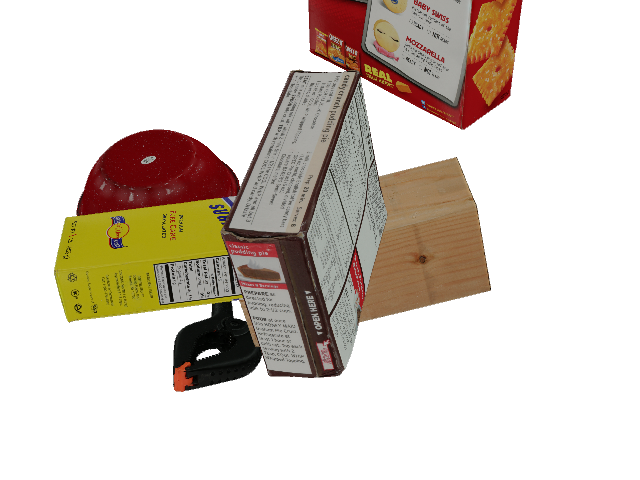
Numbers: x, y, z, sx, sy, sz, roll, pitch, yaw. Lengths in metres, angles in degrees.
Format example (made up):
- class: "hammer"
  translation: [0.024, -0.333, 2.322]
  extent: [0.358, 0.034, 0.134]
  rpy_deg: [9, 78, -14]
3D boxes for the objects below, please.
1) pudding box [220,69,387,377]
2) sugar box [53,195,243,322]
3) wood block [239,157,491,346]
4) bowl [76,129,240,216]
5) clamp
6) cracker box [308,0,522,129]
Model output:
- class: "pudding box"
  translation: [-0.003, -0.009, 0.477]
  extent: [0.039, 0.090, 0.113]
  rpy_deg: [0, 43, 17]
- class: "sugar box"
  translation: [-0.087, 0.007, 0.728]
  extent: [0.176, 0.048, 0.093]
  rpy_deg: [-10, 26, -4]
- class: "wood block"
  translation: [0.031, 0.010, 0.913]
  extent: [0.206, 0.091, 0.090]
  rpy_deg: [-13, 32, 3]
- class: "bowl"
  translation: [-0.161, -0.058, 1.028]
  extent: [0.162, 0.055, 0.162]
  rpy_deg: [-4, 42, 3]
- class: "clamp"
  translation: [-0.083, 0.104, 1.147]
  extent: [0.165, 0.036, 0.209]
  rpy_deg: [14, 29, 18]
- class: "cracker box"
  translation: [0.069, -0.212, 0.788]
  extent: [0.164, 0.214, 0.072]
  rpy_deg: [33, 52, 31]
